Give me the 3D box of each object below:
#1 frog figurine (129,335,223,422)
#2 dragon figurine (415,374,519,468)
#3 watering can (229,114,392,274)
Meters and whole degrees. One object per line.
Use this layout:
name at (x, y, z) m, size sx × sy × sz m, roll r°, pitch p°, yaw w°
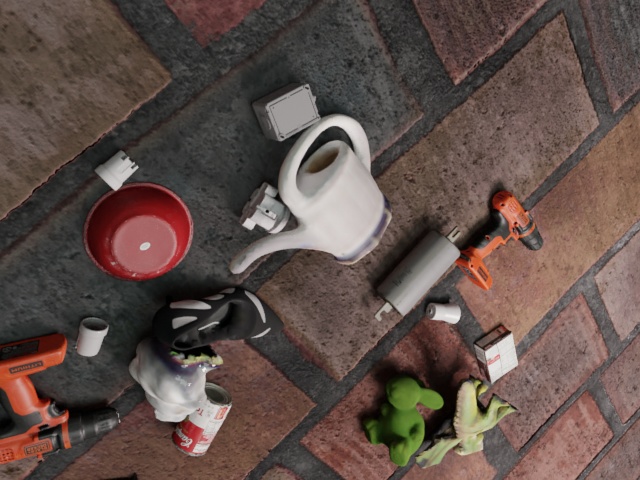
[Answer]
frog figurine at (-0.245, 0.229, 0.827) m, size 0.137 × 0.124 × 0.158 m, roll 29°, pitch 104°, yaw 1°
dragon figurine at (0.304, 0.419, 1.140) m, size 0.242 × 0.124 × 0.405 m, roll -52°, pitch 140°, yaw 2°
watering can at (0.003, -0.042, 0.828) m, size 0.221 × 0.104 × 0.354 m, roll 48°, pitch 58°, yaw -32°
